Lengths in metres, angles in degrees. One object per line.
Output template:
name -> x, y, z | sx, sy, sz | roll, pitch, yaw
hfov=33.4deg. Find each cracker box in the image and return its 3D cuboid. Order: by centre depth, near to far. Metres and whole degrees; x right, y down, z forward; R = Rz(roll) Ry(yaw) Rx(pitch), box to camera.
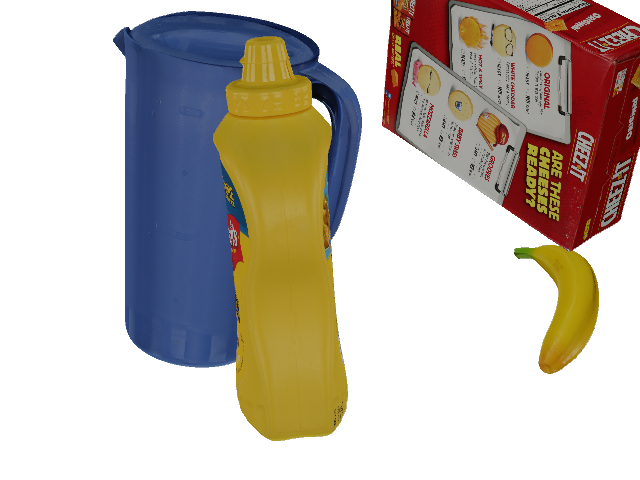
cracker box -> 0.145, -0.118, 0.818 | 0.072, 0.164, 0.214 | -27, 48, -30

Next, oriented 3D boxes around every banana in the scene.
banana -> 0.229, 0.056, 1.006 | 0.070, 0.037, 0.197 | -27, 25, 17

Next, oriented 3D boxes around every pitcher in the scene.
pitcher -> -0.071, -0.032, 0.765 | 0.144, 0.243, 0.149 | -4, 28, -23

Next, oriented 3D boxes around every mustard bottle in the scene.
mustard bottle -> -0.020, -0.004, 0.532 | 0.058, 0.192, 0.096 | -5, 20, -4
